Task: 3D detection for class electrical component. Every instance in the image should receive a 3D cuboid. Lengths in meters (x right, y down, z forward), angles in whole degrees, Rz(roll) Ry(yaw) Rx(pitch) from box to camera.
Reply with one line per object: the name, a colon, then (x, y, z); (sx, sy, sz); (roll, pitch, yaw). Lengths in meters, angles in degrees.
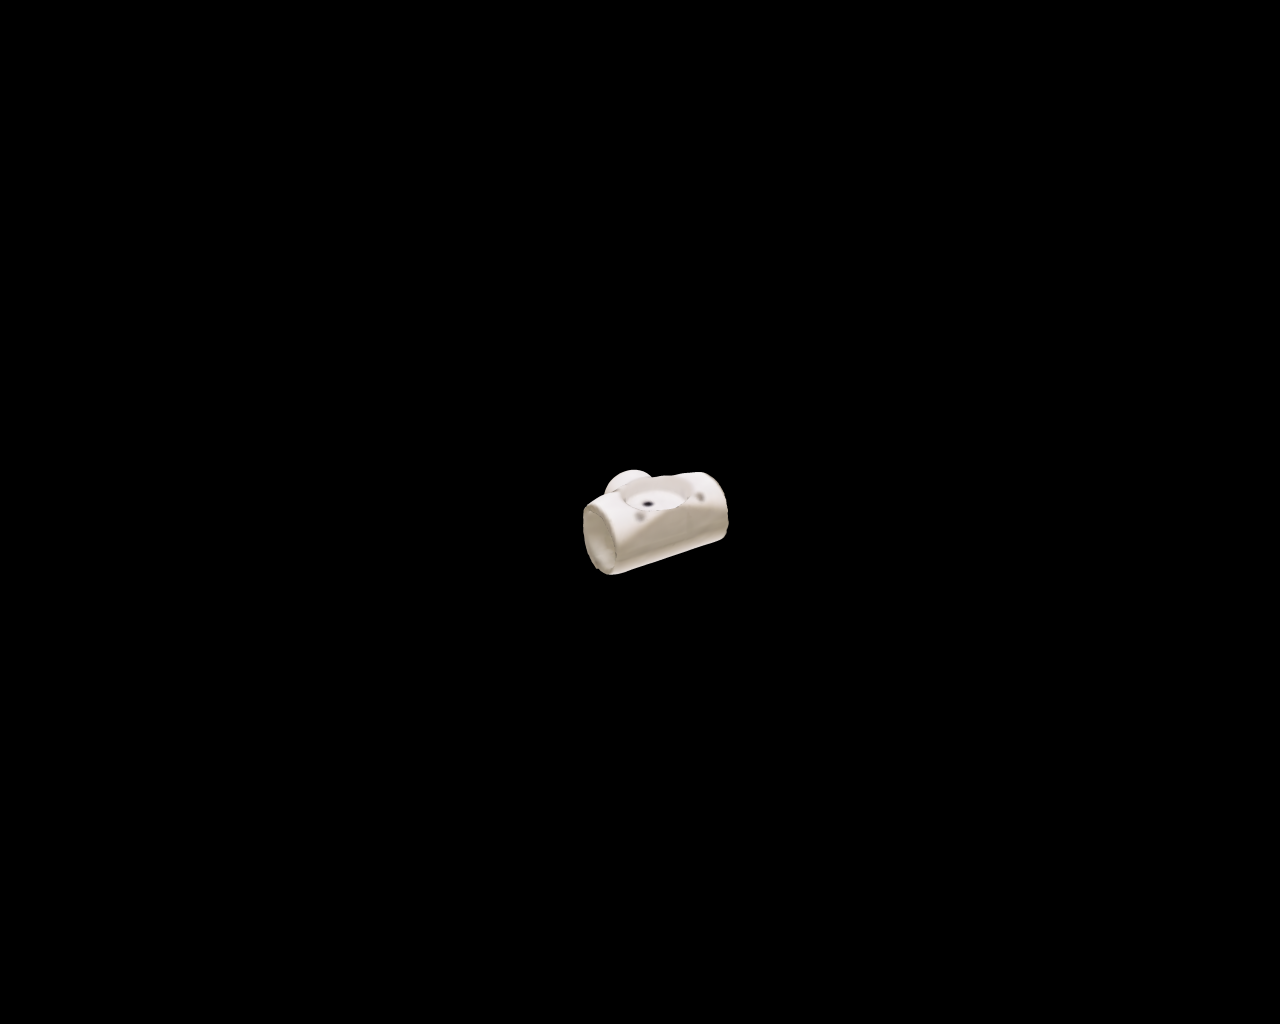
electrical component: (0.001, -0.003, 0.650); (0.077, 0.044, 0.079); (-17, 36, -24)
